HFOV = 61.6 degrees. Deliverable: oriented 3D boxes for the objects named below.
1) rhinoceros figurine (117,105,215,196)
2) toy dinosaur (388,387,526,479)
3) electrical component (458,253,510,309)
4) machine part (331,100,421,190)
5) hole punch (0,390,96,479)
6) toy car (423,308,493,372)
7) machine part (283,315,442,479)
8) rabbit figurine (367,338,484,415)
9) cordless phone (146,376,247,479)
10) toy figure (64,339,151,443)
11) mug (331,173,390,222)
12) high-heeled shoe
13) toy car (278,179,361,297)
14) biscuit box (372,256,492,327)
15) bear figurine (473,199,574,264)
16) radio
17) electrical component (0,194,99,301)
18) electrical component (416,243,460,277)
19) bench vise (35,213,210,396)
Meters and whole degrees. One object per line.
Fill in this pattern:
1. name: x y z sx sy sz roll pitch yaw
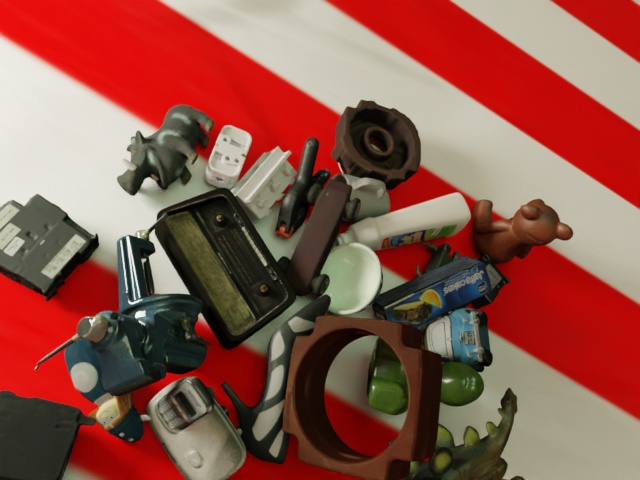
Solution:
1. rhinoceros figurine: -0.251 -0.147 0.873 0.112 0.073 0.190 32 61 -8
2. toy dinosaur: 0.142 0.398 0.760 0.198 0.105 0.471 42 76 -15
3. electrical component: 0.290 0.088 1.003 0.119 0.047 0.075 -33 83 -31
4. machine part: 0.107 -0.177 1.012 0.179 0.056 0.179 9 65 -19
5. hole punch: -0.365 0.261 0.661 0.142 0.092 0.116 16 35 -12
6. toy car: 0.225 0.170 0.899 0.103 0.161 0.109 -6 78 8
7. machine part: 0.057 0.209 0.730 0.087 0.201 0.201 24 70 -55
8. rabbit figurine: 0.161 0.224 0.834 0.170 0.159 0.121 11 66 4
9. cordless phone: -0.145 0.239 0.690 0.089 0.184 0.146 -32 83 -34
10. toy figure: -0.289 0.205 0.720 0.058 0.064 0.154 -20 71 -52
11. mug: 0.077 -0.077 0.960 0.107 0.109 0.081 10 56 -32
12. high-heeled shoe: -0.032 0.203 0.807 0.249 0.086 0.145 -41 85 -22
13. toy car: -0.002 -0.003 0.889 0.089 0.053 0.202 20 81 19
14. biscuit box: 0.191 0.094 0.917 0.203 0.063 0.059 -23 103 -13
15. bear figurine: 0.371 -0.034 1.001 0.120 0.196 0.132 25 61 -7
16. radio: -0.146 0.039 0.836 0.131 0.073 0.229 -28 81 -29
17. electrical component: -0.403 0.004 0.760 0.134 0.058 0.115 36 58 -4
18. electrical component: 0.218 0.050 0.995 0.078 0.045 0.102 41 59 -33
19. bench vise: -0.244 0.086 0.724 0.223 0.129 0.241 23 44 -53
